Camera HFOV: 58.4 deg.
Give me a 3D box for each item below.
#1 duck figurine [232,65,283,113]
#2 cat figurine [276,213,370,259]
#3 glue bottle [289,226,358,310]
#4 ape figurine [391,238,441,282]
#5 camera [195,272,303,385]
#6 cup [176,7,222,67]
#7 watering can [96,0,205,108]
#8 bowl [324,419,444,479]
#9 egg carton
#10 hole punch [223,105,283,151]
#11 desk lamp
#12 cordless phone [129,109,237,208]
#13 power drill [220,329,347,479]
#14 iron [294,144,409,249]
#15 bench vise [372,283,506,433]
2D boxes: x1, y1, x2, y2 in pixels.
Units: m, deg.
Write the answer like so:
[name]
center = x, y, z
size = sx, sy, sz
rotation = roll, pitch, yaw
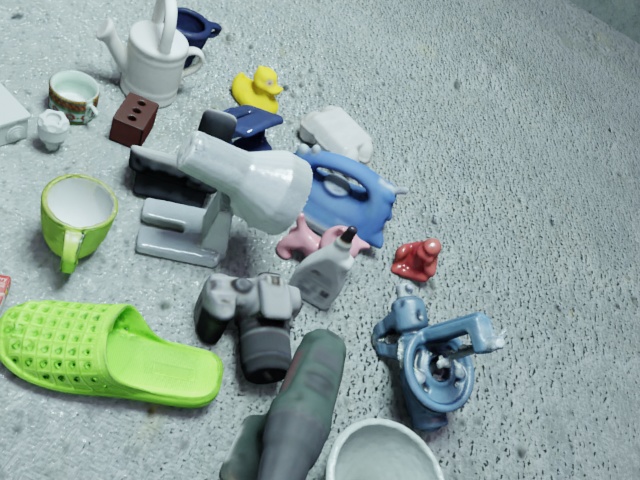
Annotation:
[duck figurine]
center = -0.118, -0.303, 1.122
size = 0.104, 0.086, 0.078
rotation = 35, 45, 2
[cat figurine]
center = 0.008, 0.003, 0.917
size = 0.128, 0.117, 0.067
rotation = 34, 45, 1
[glue bottle]
center = 0.016, 0.035, 0.855
size = 0.078, 0.173, 0.037
rotation = 33, 45, -1
[ape figurine]
center = 0.179, 0.029, 1.007
size = 0.076, 0.092, 0.077
rotation = -21, 66, -39
[camera]
center = -0.089, 0.118, 0.780
size = 0.143, 0.100, 0.136
rotation = 8, 50, -23
[cup]
center = -0.254, -0.386, 1.110
size = 0.118, 0.095, 0.091
rotation = -14, 61, -36
[watering can]
center = -0.284, -0.330, 0.977
size = 0.173, 0.194, 0.100
rotation = -21, 65, -39
[bowl]
center = 0.071, 0.317, 0.722
size = 0.168, 0.074, 0.167
rotation = 15, 48, -17
[egg carton]
center = 0.034, -0.199, 1.131
size = 0.150, 0.069, 0.107
rotation = 47, 47, 13
[hole punch]
center = -0.137, -0.203, 1.026
size = 0.101, 0.091, 0.109
rotation = 45, 46, 11
[desk lamp]
center = -0.139, -0.056, 0.817
size = 0.204, 0.213, 0.118
rotation = 12, 49, -20
[cordless phone]
center = -0.207, -0.142, 0.871
size = 0.148, 0.185, 0.094
rotation = 12, 49, -20
[power drill]
center = -0.041, 0.218, 0.648
size = 0.075, 0.208, 0.230
rotation = 29, 45, -4
[iron]
center = 0.022, -0.096, 0.990
size = 0.258, 0.141, 0.119
rotation = 28, 45, -6
[bench vise]
center = 0.156, 0.143, 0.811
size = 0.122, 0.219, 0.207
rotation = -18, 64, -38
